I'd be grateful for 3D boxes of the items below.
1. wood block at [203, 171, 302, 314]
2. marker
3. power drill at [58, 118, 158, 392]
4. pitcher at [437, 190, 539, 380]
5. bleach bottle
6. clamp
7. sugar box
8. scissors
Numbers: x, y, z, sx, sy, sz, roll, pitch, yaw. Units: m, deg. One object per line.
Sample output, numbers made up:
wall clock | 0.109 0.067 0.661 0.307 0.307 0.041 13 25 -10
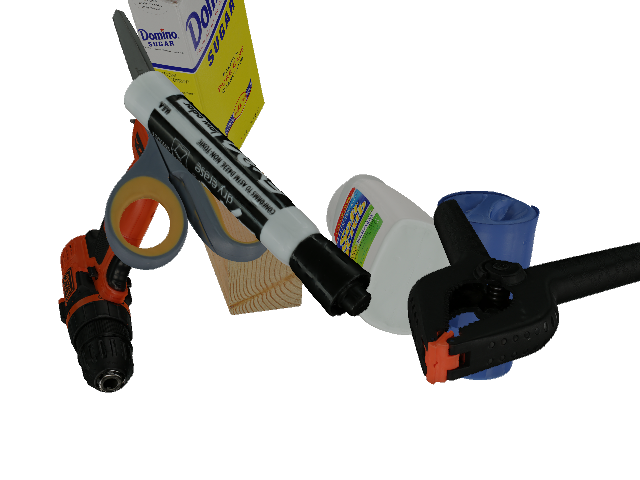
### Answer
wood block | -0.091 -0.001 1.337 0.090 0.090 0.206 -7 29 -14
marker | -0.026 -0.017 0.367 0.121 0.020 0.020 44 22 25
power drill | -0.154 0.006 0.864 0.057 0.188 0.184 19 25 -32
pitcher | 0.208 0.064 1.442 0.149 0.243 0.145 5 21 6
bleach bottle | 0.048 -0.001 0.992 0.068 0.102 0.251 19 9 -16
clamp | 0.109 0.028 0.700 0.165 0.036 0.209 17 31 33
sugar box | -0.086 -0.138 0.786 0.048 0.093 0.176 13 -36 15
scissors | -0.102 -0.055 0.592 0.096 0.202 0.016 -27 -31 -26
